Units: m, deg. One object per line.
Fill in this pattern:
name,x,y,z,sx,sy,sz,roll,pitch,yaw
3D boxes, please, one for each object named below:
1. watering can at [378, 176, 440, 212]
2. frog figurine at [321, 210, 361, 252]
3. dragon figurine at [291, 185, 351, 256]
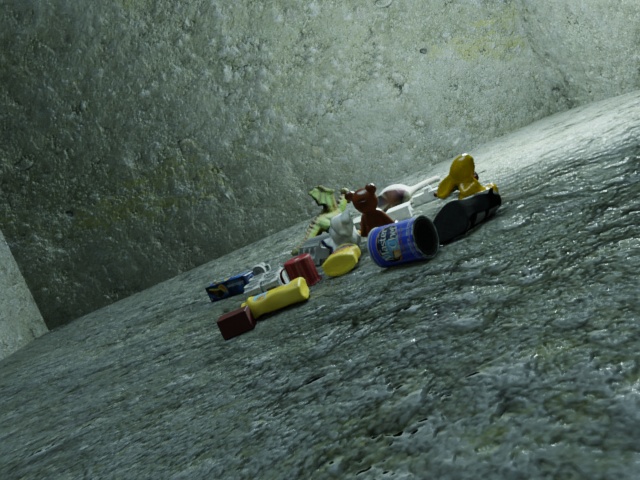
watering can,0.363,-0.202,2.254,0.346,0.103,0.226,-22,8,13
frog figurine,0.080,-0.032,1.636,0.122,0.156,0.140,5,33,-18
dragon figurine,0.007,-0.111,2.196,0.415,0.241,0.121,-26,10,-38
